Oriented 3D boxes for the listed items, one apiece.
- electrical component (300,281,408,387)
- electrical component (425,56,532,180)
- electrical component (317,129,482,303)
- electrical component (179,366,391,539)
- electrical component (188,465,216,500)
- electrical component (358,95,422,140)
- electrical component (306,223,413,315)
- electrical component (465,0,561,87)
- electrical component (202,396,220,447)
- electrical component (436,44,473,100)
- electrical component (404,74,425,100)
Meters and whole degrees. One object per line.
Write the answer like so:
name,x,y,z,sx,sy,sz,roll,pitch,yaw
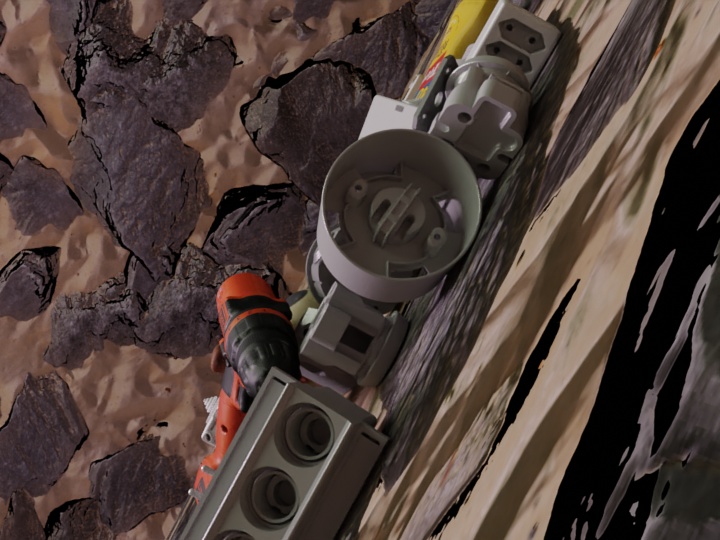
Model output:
electrical component,-0.004,0.045,0.739,0.058,0.057,0.078,-62,4,1
electrical component,0.079,-0.100,0.693,0.078,0.058,0.057,-57,10,51
electrical component,0.022,-0.032,0.677,0.064,0.099,0.099,114,-179,-58
electrical component,-0.041,0.127,0.617,0.121,0.079,0.063,-61,-17,5
electrical component,-0.077,0.160,0.732,0.077,0.079,0.043,-61,5,7
electrical component,0.035,-0.085,0.838,0.100,0.048,0.099,30,101,55
electrical component,0.000,0.000,0.839,0.080,0.080,0.051,-62,10,-4
electrical component,0.107,-0.159,0.784,0.065,0.047,0.076,-60,5,18
electrical component,-0.111,0.148,1.065,0.061,0.096,0.061,-61,4,9
electrical component,0.098,-0.171,0.980,0.081,0.043,0.043,-63,5,-13
electrical component,0.069,-0.162,1.144,0.096,0.061,0.061,-60,3,2
